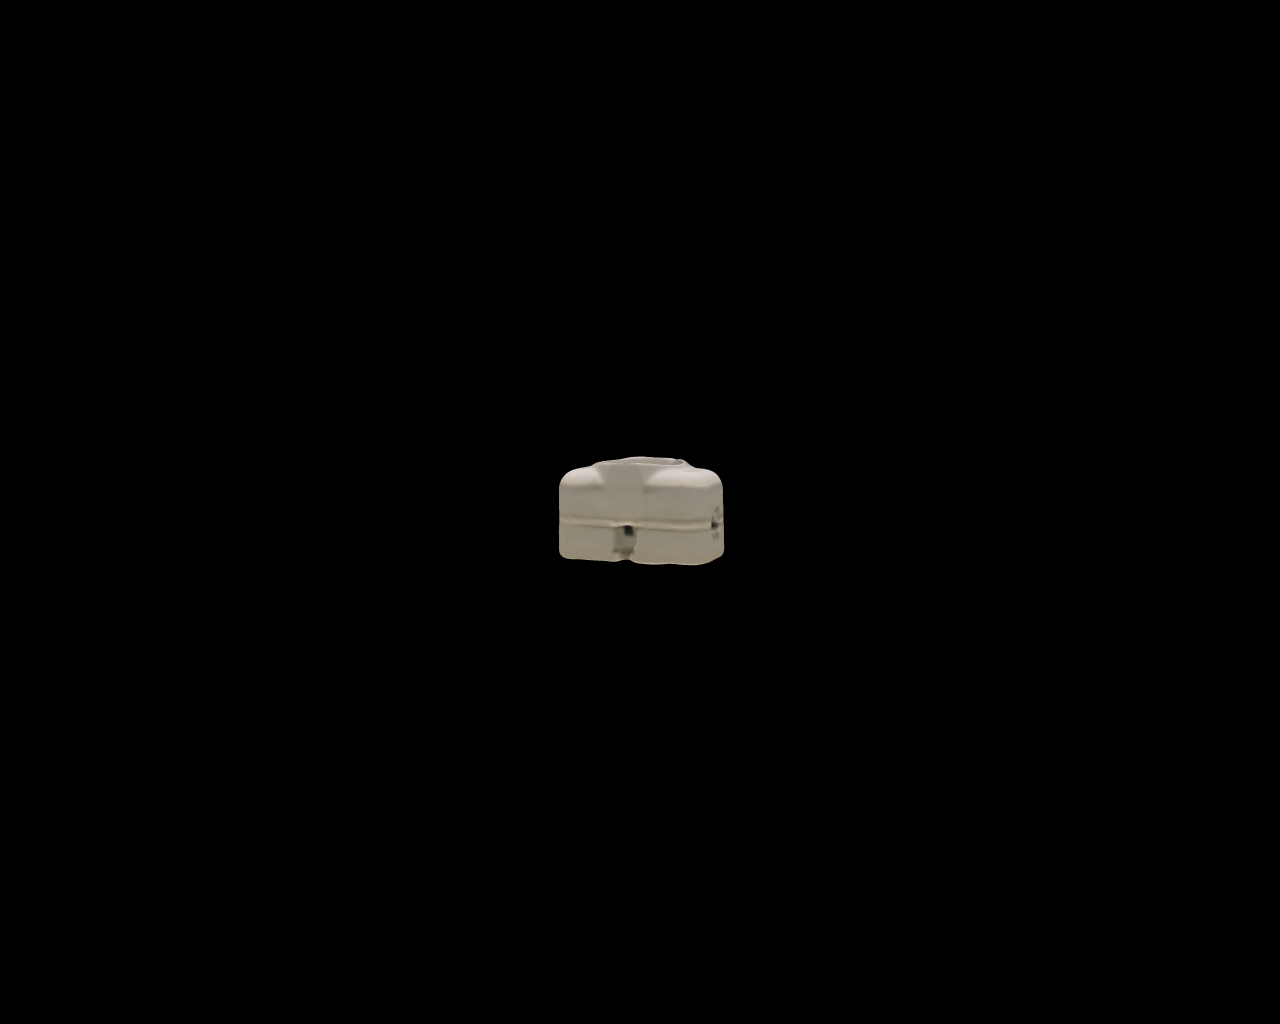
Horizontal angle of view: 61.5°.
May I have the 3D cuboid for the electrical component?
[{"bbox_3d":[0.001,-0.003,0.650,0.095,0.059,0.054,3,8,22],"label":"electrical component"}]
